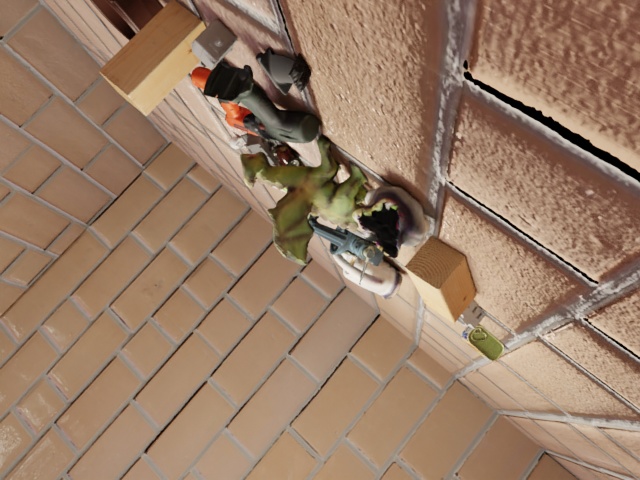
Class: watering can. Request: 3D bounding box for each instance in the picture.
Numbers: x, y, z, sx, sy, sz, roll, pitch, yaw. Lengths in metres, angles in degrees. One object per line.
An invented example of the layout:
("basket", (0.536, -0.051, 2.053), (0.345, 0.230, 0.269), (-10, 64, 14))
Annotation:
("watering can", (0.138, 0.081, 1.633), (0.223, 0.103, 0.351), (29, -171, -11))

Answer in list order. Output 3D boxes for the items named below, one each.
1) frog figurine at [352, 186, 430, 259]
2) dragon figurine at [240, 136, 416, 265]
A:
("frog figurine", (0.149, -0.048, 0.991), (0.138, 0.120, 0.161), (29, -155, 18))
("dragon figurine", (0.003, -0.054, 1.076), (0.409, 0.245, 0.121), (44, 166, -6))
